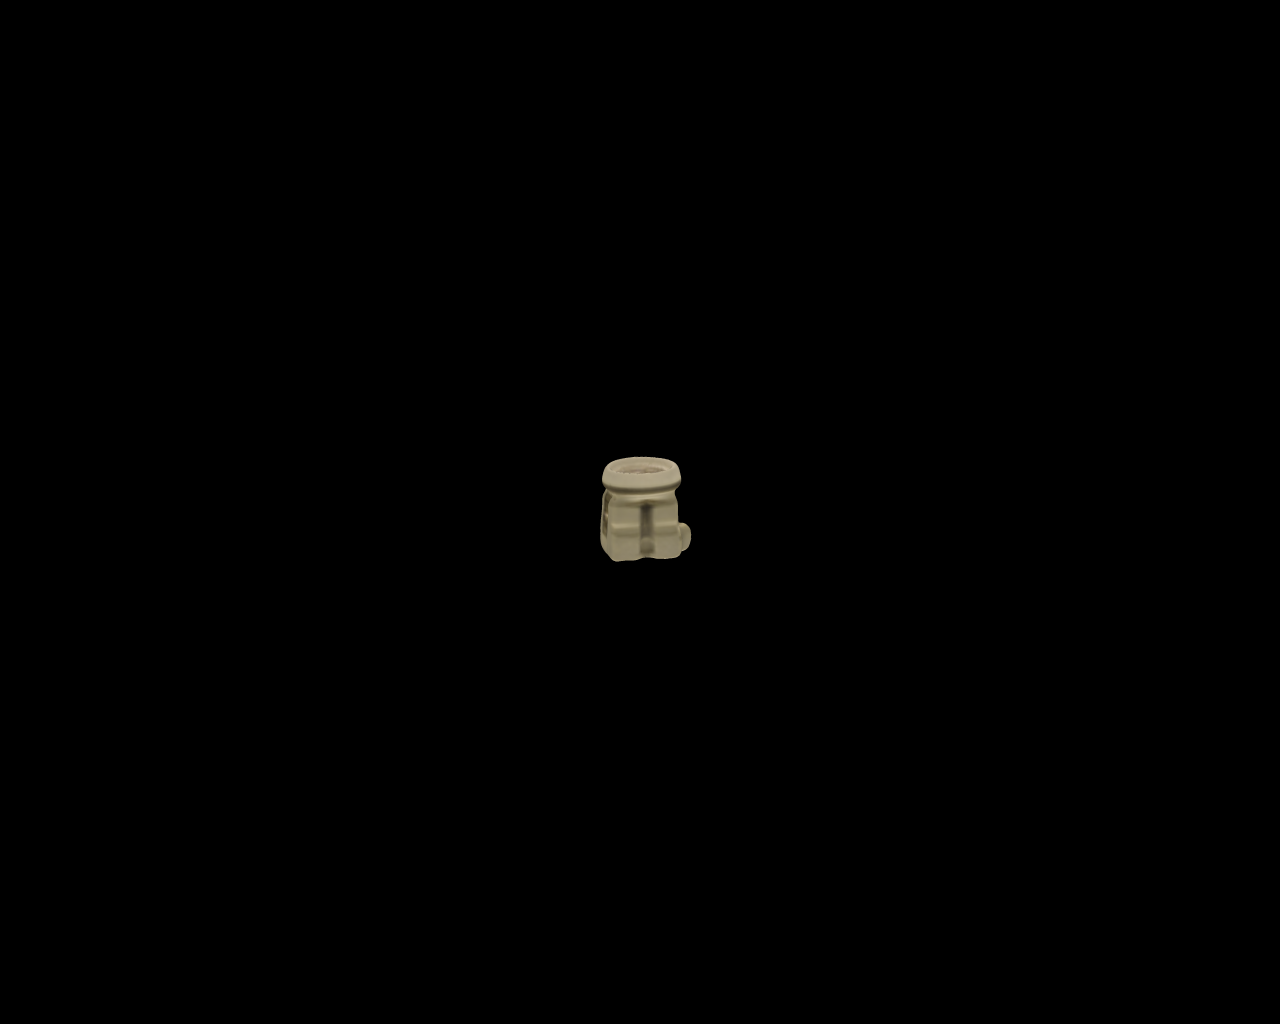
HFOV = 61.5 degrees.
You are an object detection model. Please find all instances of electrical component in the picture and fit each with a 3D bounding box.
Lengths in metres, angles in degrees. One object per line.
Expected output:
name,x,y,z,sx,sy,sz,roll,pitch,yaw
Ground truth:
electrical component,0.001,-0.003,0.650,0.066,0.055,0.048,-4,16,-14
